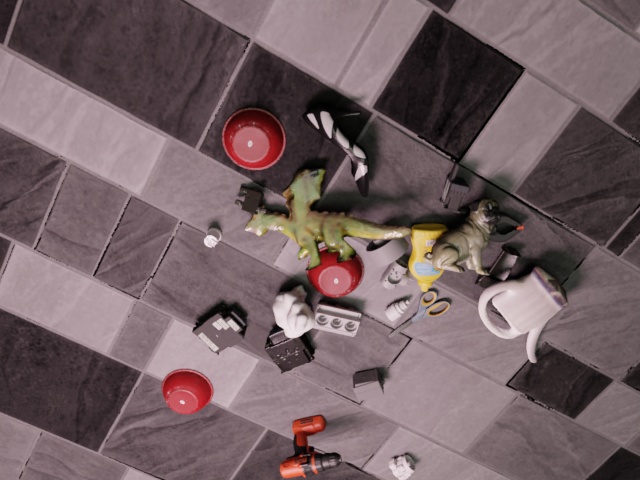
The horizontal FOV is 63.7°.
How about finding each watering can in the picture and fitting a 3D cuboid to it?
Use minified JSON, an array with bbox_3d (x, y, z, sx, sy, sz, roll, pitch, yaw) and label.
[{"bbox_3d":[0.582,0.204,1.422,0.222,0.106,0.343,-39,120,16],"label":"watering can"}]

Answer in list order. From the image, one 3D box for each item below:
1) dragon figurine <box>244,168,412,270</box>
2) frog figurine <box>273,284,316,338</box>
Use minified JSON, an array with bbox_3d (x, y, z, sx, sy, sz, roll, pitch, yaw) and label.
[{"bbox_3d":[0.004,-0.066,1.308,0.408,0.124,0.241,-17,101,15],"label":"dragon figurine"},{"bbox_3d":[-0.072,0.209,1.397,0.123,0.162,0.135,5,114,1],"label":"frog figurine"}]
